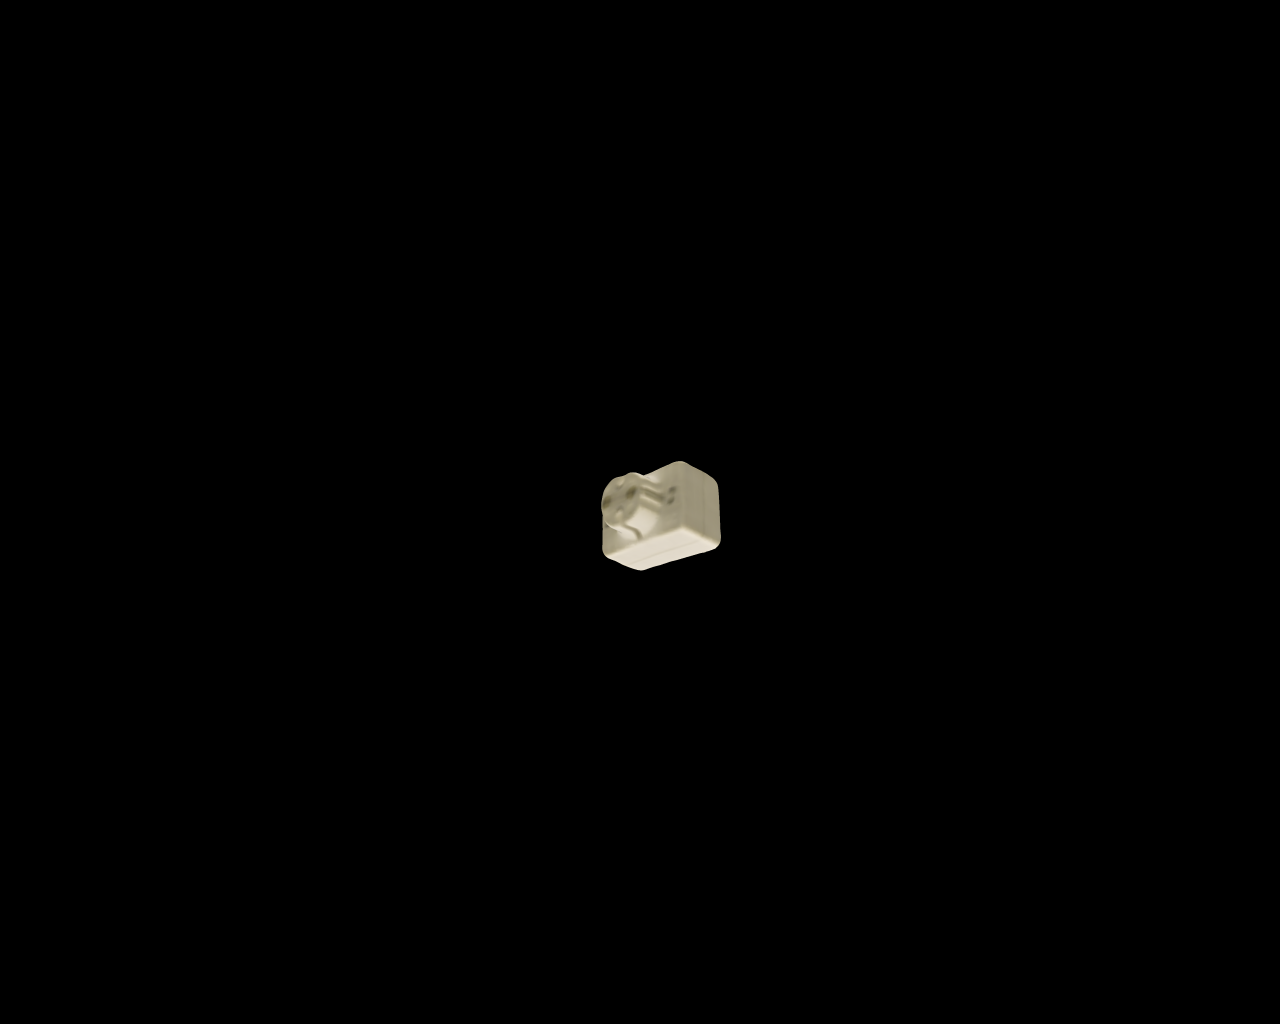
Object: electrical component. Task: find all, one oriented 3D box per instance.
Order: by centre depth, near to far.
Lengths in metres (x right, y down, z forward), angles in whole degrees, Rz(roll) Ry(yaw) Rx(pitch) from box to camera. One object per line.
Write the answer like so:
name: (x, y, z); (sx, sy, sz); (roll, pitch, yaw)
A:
electrical component: (0.001, -0.003, 0.650); (0.065, 0.047, 0.076); (-20, -32, 36)
